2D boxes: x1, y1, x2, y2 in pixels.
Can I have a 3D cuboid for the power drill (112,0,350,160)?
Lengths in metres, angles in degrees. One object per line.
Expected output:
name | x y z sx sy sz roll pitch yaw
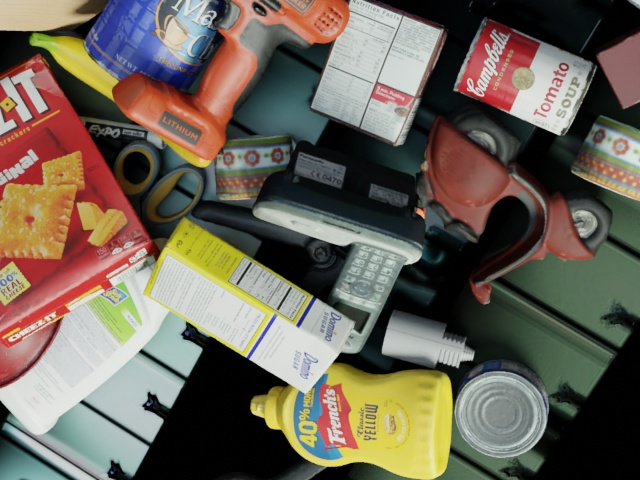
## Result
power drill | -0.088 -0.170 0.881 0.184 0.057 0.188 30 107 -38

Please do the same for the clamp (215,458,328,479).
clamp | -0.050 0.275 1.052 0.172 0.039 0.120 -14 91 18

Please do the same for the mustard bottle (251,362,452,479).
mustard bottle | 0.024 0.163 0.992 0.192 0.058 0.096 2 91 24

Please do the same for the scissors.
scissors | -0.198 -0.019 1.033 0.202 0.016 0.096 -37 106 18

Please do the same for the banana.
banana | -0.176 -0.132 0.986 0.198 0.069 0.037 34 121 1

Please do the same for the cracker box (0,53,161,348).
cracker box | -0.267 -0.037 0.962 0.164 0.072 0.214 -31 79 -9

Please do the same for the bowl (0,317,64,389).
bowl | -0.320 0.060 1.020 0.162 0.055 0.162 -12 62 25

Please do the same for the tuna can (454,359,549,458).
tuna can | 0.166 0.155 0.980 0.086 0.033 0.086 2 101 13

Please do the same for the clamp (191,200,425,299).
clamp | -0.006 0.001 0.984 0.210 0.036 0.164 -28 103 14

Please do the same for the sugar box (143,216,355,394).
sugar box | -0.064 0.059 0.943 0.176 0.048 0.093 30 144 -3

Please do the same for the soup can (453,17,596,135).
soup can | 0.173 -0.138 0.905 0.102 0.068 0.068 24 105 6

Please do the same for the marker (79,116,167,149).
marker | -0.205 -0.106 1.023 0.121 0.020 0.020 11 103 11

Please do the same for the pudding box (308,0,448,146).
pudding box | 0.051 -0.151 0.945 0.090 0.039 0.113 24 102 10

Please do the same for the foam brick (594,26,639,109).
foam brick | 0.260 -0.144 0.878 0.053 0.078 0.051 -26 96 16

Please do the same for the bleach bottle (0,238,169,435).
bleach bottle | -0.205 0.082 1.037 0.251 0.068 0.102 -34 105 13

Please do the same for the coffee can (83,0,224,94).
coffee can | -0.130 -0.205 0.943 0.103 0.102 0.140 37 106 4

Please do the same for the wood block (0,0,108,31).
wood block | -0.246 -0.238 0.909 0.091 0.206 0.090 -29 93 16
